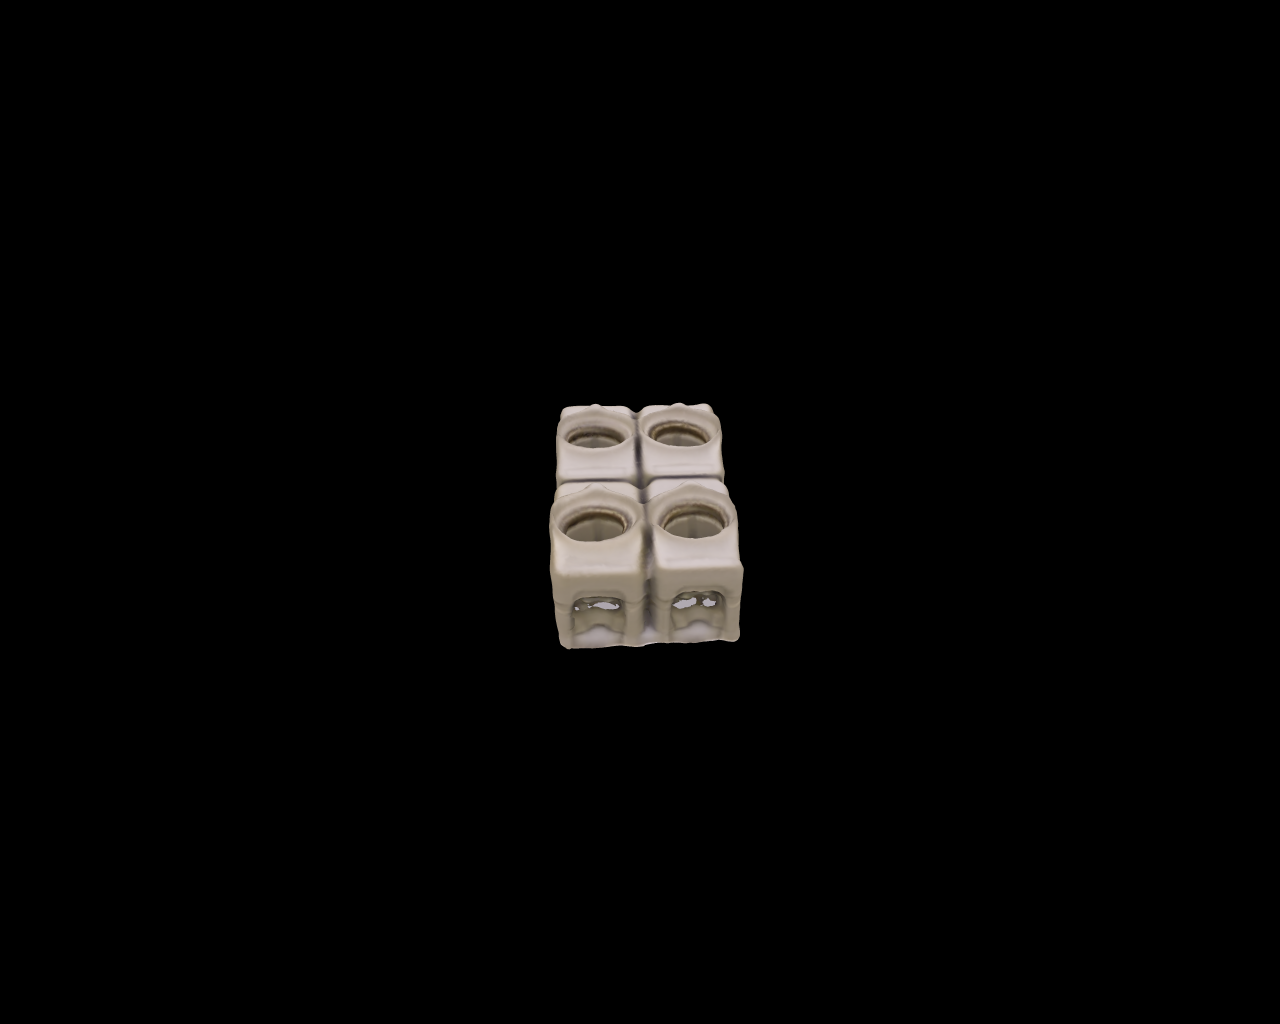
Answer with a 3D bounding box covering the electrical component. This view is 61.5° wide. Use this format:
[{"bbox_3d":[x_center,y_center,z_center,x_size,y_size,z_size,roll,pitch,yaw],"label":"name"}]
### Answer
[{"bbox_3d":[0.001,-0.003,0.650,0.105,0.060,0.186,-1,35,-2],"label":"electrical component"}]
